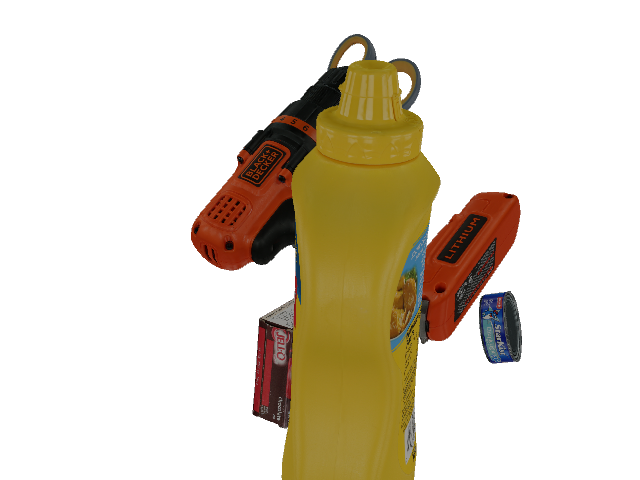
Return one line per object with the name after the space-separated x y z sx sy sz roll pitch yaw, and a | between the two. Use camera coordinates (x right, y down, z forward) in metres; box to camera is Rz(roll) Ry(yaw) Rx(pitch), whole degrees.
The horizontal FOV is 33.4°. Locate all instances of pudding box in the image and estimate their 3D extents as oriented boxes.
-0.010 0.091 0.890 0.039 0.090 0.113 17 25 25 | pudding box

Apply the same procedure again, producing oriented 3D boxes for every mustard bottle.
0.016 0.022 0.437 0.058 0.192 0.096 8 25 11 | mustard bottle

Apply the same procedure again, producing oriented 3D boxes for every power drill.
0.033 -0.028 0.712 0.188 0.184 0.057 25 -27 24 | power drill

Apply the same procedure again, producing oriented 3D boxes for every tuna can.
0.217 0.105 1.288 0.034 0.086 0.086 -8 -3 21 | tuna can

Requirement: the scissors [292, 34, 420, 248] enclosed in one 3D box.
0.035 -0.087 0.961 0.096 0.202 0.016 7 -7 16 | scissors
